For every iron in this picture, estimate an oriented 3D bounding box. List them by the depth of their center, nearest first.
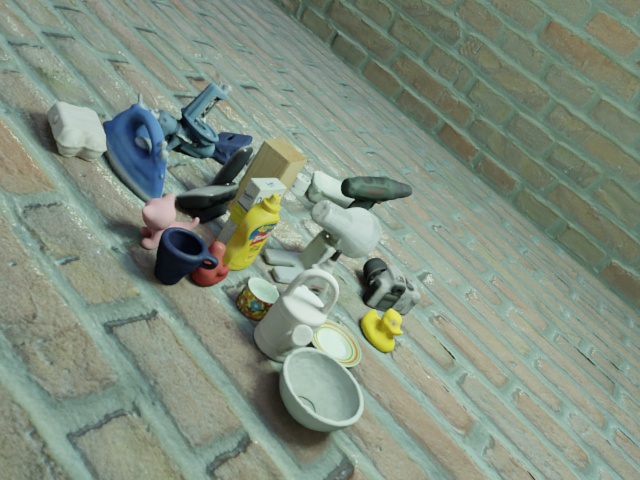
[{"bbox_3d":[-0.388,-0.208,1.282,0.119,0.141,0.257,2,42,-48],"label":"iron"}]

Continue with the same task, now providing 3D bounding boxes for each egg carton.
[{"bbox_3d":[-0.530,-0.239,1.246,0.108,0.069,0.150,7,39,-44],"label":"egg carton"}]

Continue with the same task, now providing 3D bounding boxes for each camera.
[{"bbox_3d":[0.178,0.108,1.483,0.144,0.100,0.136,17,32,-33],"label":"camera"}]

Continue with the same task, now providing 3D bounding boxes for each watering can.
[{"bbox_3d":[-0.035,0.139,1.077,0.101,0.194,0.172,17,32,-33],"label":"watering can"}]

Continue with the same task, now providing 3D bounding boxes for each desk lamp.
[{"bbox_3d":[0.012,0.005,1.329,0.204,0.213,0.117,9,37,-42],"label":"desk lamp"}]

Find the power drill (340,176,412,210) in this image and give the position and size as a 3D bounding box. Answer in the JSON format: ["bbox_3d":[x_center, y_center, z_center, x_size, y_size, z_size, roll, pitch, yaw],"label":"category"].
[{"bbox_3d":[0.133,-0.098,1.643,0.230,0.208,0.075,11,35,-40],"label":"power drill"}]

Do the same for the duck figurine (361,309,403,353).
[{"bbox_3d":[0.150,0.195,1.324,0.078,0.086,0.104,4,40,-46],"label":"duck figurine"}]

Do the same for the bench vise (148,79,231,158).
[{"bbox_3d":[-0.319,-0.304,1.433,0.121,0.219,0.208,45,28,18],"label":"bench vise"}]

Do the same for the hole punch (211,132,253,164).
[{"bbox_3d":[-0.251,-0.264,1.593,0.101,0.091,0.108,31,27,-9],"label":"hole punch"}]

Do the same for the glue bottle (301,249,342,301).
[{"bbox_3d":[-0.004,0.083,1.227,0.078,0.173,0.037,16,32,-34],"label":"glue bottle"}]

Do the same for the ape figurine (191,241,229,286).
[{"bbox_3d":[-0.214,0.041,1.138,0.078,0.092,0.076,38,26,4],"label":"ape figurine"}]

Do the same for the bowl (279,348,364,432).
[{"bbox_3d":[-0.010,0.277,1.015,0.168,0.074,0.167,28,28,-16],"label":"bowl"}]

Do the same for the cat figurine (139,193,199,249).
[{"bbox_3d":[-0.302,-0.037,1.133,0.128,0.117,0.067,16,33,-35],"label":"cat figurine"}]

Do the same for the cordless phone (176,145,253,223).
[{"bbox_3d":[-0.232,-0.142,1.310,0.094,0.185,0.148,38,27,5],"label":"cordless phone"}]

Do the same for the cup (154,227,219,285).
[{"bbox_3d":[-0.259,0.043,1.080,0.118,0.095,0.091,28,28,-16],"label":"cup"}]
